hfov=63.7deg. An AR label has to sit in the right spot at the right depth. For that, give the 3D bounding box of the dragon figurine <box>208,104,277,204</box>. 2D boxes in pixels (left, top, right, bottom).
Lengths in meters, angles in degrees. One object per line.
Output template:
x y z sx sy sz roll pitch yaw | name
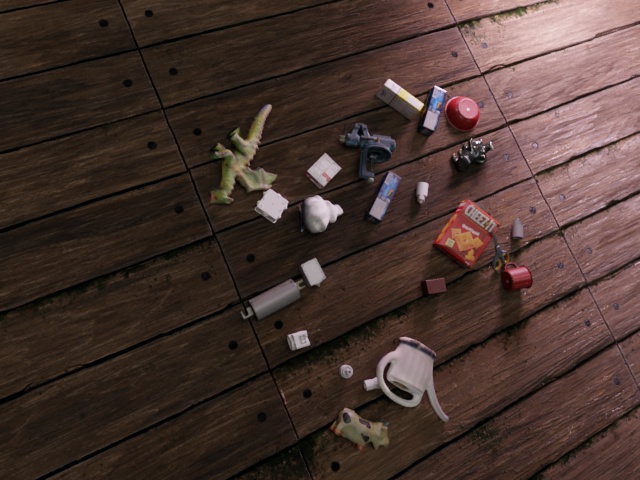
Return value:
-0.255 -0.285 1.858 0.415 0.122 0.240 -44 108 -18 | dragon figurine

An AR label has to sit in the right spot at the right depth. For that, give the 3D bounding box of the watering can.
0.345 0.482 1.807 0.345 0.103 0.228 32 69 -20 | watering can

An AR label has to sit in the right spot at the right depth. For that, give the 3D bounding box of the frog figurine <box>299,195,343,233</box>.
0.006 -0.093 1.851 0.159 0.120 0.140 -5 59 -4 | frog figurine
